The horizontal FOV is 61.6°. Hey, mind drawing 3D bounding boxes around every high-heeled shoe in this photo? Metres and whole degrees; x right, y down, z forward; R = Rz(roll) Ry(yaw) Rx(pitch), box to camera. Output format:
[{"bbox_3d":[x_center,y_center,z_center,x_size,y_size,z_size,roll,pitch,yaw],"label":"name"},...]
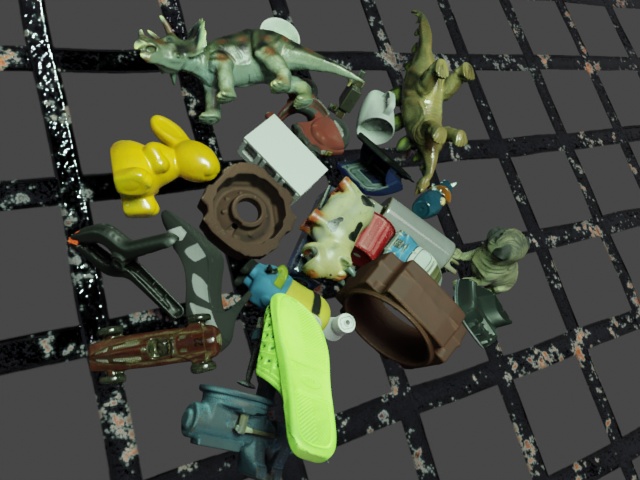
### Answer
[{"bbox_3d":[-0.222,0.074,0.898,0.145,0.086,0.249,-45,73,0],"label":"high-heeled shoe"}]

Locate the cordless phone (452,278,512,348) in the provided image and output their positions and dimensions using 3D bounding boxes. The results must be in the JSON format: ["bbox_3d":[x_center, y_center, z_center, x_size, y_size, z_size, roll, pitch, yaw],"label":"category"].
[{"bbox_3d":[0.282,0.183,1.076,0.184,0.089,0.146,-47,125,-9],"label":"cordless phone"}]

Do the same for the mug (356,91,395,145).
[{"bbox_3d":[0.125,-0.279,1.163,0.081,0.109,0.107,15,52,-16],"label":"mug"}]

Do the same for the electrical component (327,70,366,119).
[{"bbox_3d":[0.059,-0.312,1.149,0.045,0.102,0.078,25,37,-18],"label":"electrical component"}]

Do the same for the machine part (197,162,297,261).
[{"bbox_3d":[-0.134,-0.049,0.977,0.179,0.056,0.179,8,69,-22],"label":"machine part"}]

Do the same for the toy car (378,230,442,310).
[{"bbox_3d":[0.180,0.063,1.023,0.109,0.103,0.161,-46,133,-33],"label":"toy car"}]

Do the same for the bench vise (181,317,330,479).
[{"bbox_3d":[-0.096,0.246,0.848,0.223,0.129,0.240,20,68,-20],"label":"bench vise"}]

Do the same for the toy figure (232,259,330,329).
[{"bbox_3d":[-0.061,0.099,0.940,0.180,0.082,0.089,39,58,-4],"label":"toy figure"}]

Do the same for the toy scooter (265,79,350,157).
[{"bbox_3d":[-0.032,-0.235,1.086,0.135,0.075,0.184,-30,82,-30],"label":"toy scooter"}]

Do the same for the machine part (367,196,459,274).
[{"bbox_3d":[0.190,-0.011,1.102,0.243,0.079,0.079,35,60,-8],"label":"machine part"}]

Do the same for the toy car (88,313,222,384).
[{"bbox_3d":[-0.250,0.164,0.810,0.202,0.053,0.089,-6,79,-3],"label":"toy car"}]

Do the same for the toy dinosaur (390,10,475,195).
[{"bbox_3d":[0.224,-0.316,1.158,0.105,0.199,0.471,16,75,-29],"label":"toy dinosaur"}]

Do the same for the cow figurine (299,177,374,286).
[{"bbox_3d":[0.031,-0.007,0.954,0.127,0.085,0.195,39,58,0],"label":"cow figurine"}]

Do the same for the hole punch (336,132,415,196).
[{"bbox_3d":[0.110,-0.143,1.099,0.115,0.092,0.142,21,21,-50],"label":"hole punch"}]

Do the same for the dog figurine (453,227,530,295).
[{"bbox_3d":[0.385,0.045,1.106,0.172,0.190,0.121,0,71,-27],"label":"dog figurine"}]

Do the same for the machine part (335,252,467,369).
[{"bbox_3d":[0.137,0.131,0.949,0.201,0.201,0.087,48,61,-3],"label":"machine part"}]

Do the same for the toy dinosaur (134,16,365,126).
[{"bbox_3d":[-0.133,-0.337,1.012,0.405,0.131,0.192,-11,78,-16],"label":"toy dinosaur"}]

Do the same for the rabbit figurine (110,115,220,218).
[{"bbox_3d":[-0.259,-0.126,0.913,0.173,0.121,0.162,-11,52,-8],"label":"rabbit figurine"}]

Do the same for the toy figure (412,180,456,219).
[{"bbox_3d":[0.248,-0.089,1.164,0.064,0.057,0.154,27,35,23],"label":"toy figure"}]

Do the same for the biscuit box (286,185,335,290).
[{"bbox_3d":[-0.002,-0.003,1.018,0.063,0.059,0.202,31,60,-13],"label":"biscuit box"}]
